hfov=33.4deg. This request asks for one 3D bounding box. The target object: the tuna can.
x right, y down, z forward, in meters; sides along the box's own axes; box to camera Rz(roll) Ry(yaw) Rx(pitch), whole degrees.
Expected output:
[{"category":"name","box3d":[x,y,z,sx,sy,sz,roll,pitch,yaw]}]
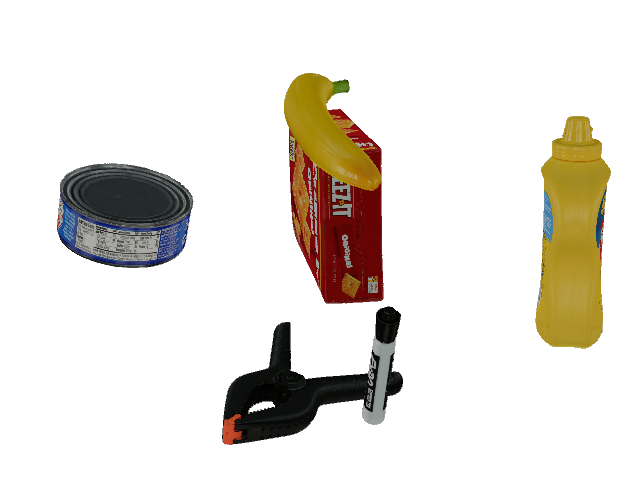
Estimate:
[{"category":"tuna can","box3d":[-0.128,-0.017,0.696,0.086,0.034,0.086,10,27,-5]}]

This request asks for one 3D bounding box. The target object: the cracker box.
[{"category":"cracker box","box3d":[0.014,-0.044,1.173,0.072,0.164,0.214,-5,19,-8]}]

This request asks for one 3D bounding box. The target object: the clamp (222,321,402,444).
[{"category":"clamp","box3d":[-0.022,0.156,1.104,0.165,0.036,0.209,17,28,24]}]

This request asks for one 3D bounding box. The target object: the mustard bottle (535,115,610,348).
[{"category":"mustard bottle","box3d":[0.217,-0.011,0.917,0.058,0.192,0.096,2,18,13]}]

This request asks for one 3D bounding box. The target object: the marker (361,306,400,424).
[{"category":"marker","box3d":[0.047,0.098,0.833,0.020,0.121,0.020,3,40,-3]}]

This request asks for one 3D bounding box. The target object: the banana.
[{"category":"banana","box3d":[0.005,-0.103,0.926,0.069,0.037,0.198,-2,35,-6]}]
